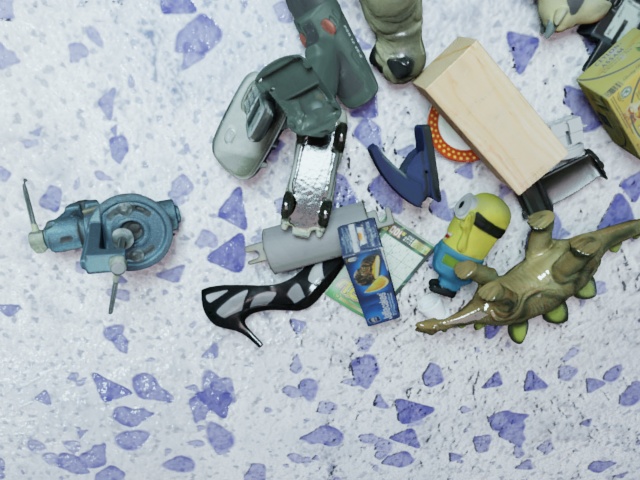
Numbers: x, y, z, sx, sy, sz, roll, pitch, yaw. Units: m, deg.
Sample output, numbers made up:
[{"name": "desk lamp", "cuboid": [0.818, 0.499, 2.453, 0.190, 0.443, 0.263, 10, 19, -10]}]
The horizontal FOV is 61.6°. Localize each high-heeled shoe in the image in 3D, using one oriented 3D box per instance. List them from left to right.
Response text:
[{"name": "high-heeled shoe", "cuboid": [-0.079, 0.066, 0.905, 0.249, 0.086, 0.145, -44, 77, -2]}]

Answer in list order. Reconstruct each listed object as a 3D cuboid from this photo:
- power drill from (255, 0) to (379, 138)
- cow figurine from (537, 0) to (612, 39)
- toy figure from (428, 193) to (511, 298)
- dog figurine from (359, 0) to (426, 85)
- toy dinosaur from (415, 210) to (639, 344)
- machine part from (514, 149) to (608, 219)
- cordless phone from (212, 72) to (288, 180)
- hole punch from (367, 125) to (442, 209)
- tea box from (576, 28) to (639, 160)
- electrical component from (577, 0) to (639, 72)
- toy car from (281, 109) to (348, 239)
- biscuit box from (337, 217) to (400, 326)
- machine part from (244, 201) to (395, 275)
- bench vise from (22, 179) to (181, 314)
[{"name": "power drill", "cuboid": [-0.014, -0.243, 0.685, 0.086, 0.207, 0.231, -22, 125, 28]}, {"name": "cow figurine", "cuboid": [0.299, -0.353, 0.697, 0.195, 0.085, 0.127, 37, 120, -9]}, {"name": "toy figure", "cuboid": [0.237, 0.008, 0.864, 0.089, 0.082, 0.180, 12, 109, -18]}, {"name": "dog figurine", "cuboid": [0.096, -0.293, 0.681, 0.121, 0.172, 0.190, -17, 107, 18]}, {"name": "toy dinosaur", "cuboid": [0.366, 0.050, 0.847, 0.471, 0.105, 0.198, -26, 138, 1]}, {"name": "machine part", "cuboid": [0.375, -0.092, 0.845, 0.139, 0.039, 0.084, -25, 107, 11]}, {"name": "cordless phone", "cuboid": [-0.092, -0.141, 0.733, 0.088, 0.184, 0.146, 27, 111, -17]}, {"name": "hole punch", "cuboid": [0.124, -0.103, 0.787, 0.092, 0.142, 0.115, -15, 100, 3]}, {"name": "tea box", "cuboid": [0.446, -0.197, 0.752, 0.098, 0.068, 0.169, -43, 130, 15]}, {"name": "electrical component", "cuboid": [0.407, -0.288, 0.751, 0.075, 0.048, 0.119, 19, 113, -9]}, {"name": "toy car", "cuboid": [-0.008, -0.101, 0.797, 0.074, 0.056, 0.201, 12, 94, 0]}, {"name": "biscuit box", "cuboid": [0.079, 0.056, 0.832, 0.059, 0.063, 0.202, -15, 139, 6]}, {"name": "machine part", "cuboid": [-0.002, -0.003, 0.854, 0.243, 0.079, 0.079, -15, 114, 5]}, {"name": "bench vise", "cuboid": [-0.310, -0.004, 0.771, 0.224, 0.241, 0.128, -1, 111, -19]}]
